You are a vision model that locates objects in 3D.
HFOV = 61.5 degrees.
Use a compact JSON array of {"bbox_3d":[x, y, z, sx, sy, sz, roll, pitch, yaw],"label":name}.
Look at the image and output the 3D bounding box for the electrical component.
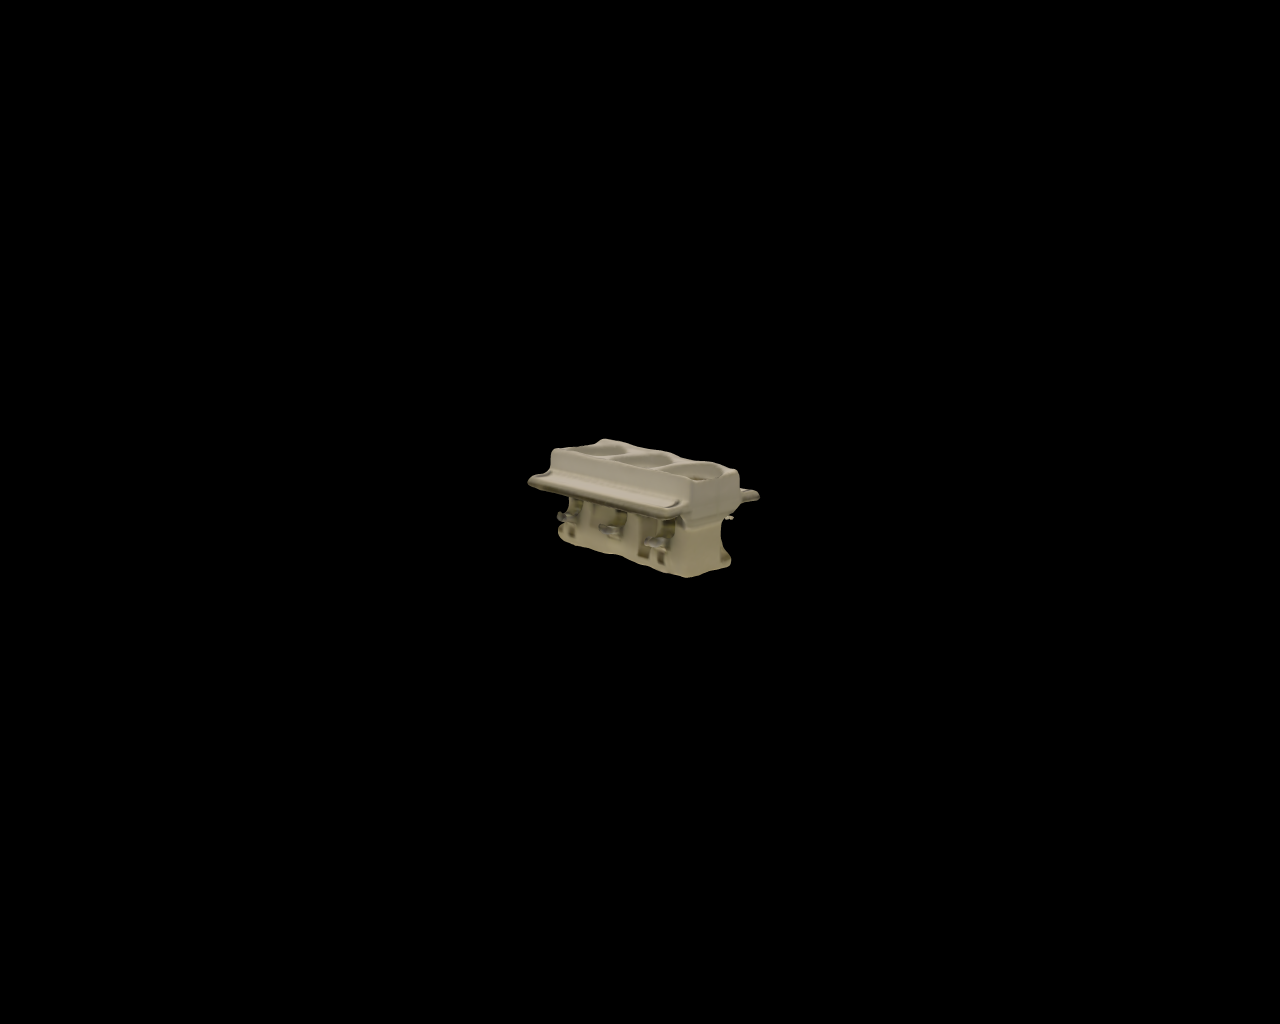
[{"bbox_3d":[0.001,-0.003,0.650,0.079,0.063,0.121,-14,20,-42],"label":"electrical component"}]
